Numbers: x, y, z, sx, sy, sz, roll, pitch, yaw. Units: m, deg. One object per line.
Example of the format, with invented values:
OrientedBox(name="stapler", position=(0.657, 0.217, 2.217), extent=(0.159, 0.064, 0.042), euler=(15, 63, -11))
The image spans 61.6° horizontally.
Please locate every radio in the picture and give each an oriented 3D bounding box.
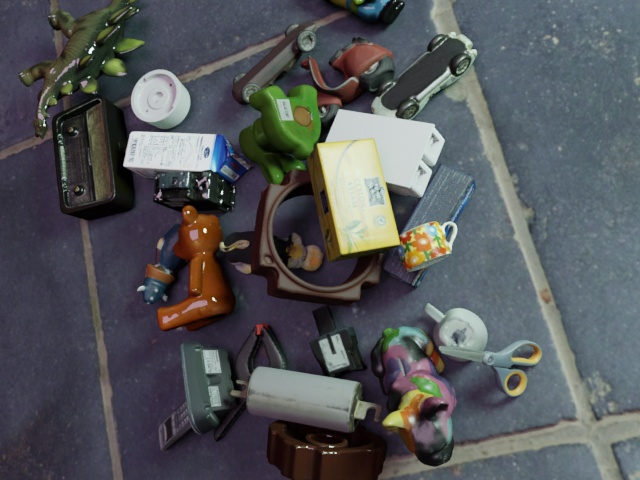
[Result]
OrientedBox(name="radio", position=(-0.457, -0.160, 1.079), extent=(0.131, 0.073, 0.229), euler=(-16, 74, 12))

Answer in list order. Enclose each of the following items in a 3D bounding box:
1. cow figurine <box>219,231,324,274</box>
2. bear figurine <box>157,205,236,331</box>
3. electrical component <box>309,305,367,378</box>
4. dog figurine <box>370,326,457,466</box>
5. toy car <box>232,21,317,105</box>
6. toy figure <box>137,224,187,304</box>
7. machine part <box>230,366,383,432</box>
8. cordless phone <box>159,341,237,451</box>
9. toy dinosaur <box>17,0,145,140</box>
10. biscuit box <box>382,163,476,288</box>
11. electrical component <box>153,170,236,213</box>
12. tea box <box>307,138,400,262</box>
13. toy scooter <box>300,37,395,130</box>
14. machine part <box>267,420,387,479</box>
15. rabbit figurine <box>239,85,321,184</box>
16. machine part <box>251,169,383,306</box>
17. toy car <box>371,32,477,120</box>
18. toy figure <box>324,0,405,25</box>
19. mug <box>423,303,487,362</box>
OrientedBox(name="cow figurine", position=(-0.083, 0.017, 0.923), extent=(0.168, 0.098, 0.068), euler=(1, 73, 17))
OrientedBox(name="bear figurine", position=(-0.222, 0.049, 0.943), extent=(0.132, 0.120, 0.196), euler=(-23, 77, 13))
OrientedBox(name="electrical component", position=(0.022, 0.170, 0.888), extent=(0.075, 0.047, 0.119), euler=(-26, 73, 10))
OrientedBox(name="dog figurine", position=(0.131, 0.211, 0.760), extent=(0.108, 0.219, 0.191), euler=(-22, 75, 8))
OrientedBox(name="toy car", position=(-0.082, -0.327, 1.002), extent=(0.202, 0.053, 0.089), euler=(-41, 32, 4))
OrientedBox(name="toy figure", position=(-0.284, 0.046, 0.996), extent=(0.064, 0.058, 0.154), euler=(29, 85, -2))
OrientedBox(name="machine part", position=(-0.024, 0.245, 0.834), extent=(0.243, 0.079, 0.079), euler=(3, 81, 17))
OrientedBox(name="cordless phone", position=(-0.234, 0.275, 0.933), extent=(0.184, 0.088, 0.147), euler=(-43, 50, 34))
OrientedBox(name="toy dinosaur", position=(-0.460, -0.406, 1.099), extent=(0.199, 0.105, 0.471), euler=(9, 70, 23))
OrientedBox(name="biscuit box", position=(0.178, -0.023, 0.873), extent=(0.063, 0.059, 0.202), euler=(31, 90, 20))
OrientedBox(name="electrical component", position=(-0.229, -0.087, 0.967), extent=(0.115, 0.134, 0.058), euler=(-2, 79, 14))
OrientedBox(name="tea box", position=(0.047, -0.059, 0.805), extent=(0.098, 0.068, 0.169), euler=(-11, 80, -18))
OrientedBox(name="toy scooter", position=(0.036, -0.298, 0.962), extent=(0.184, 0.075, 0.135), euler=(-36, 70, 12))
OrientedBox(name="machine part", position=(0.008, 0.313, 0.800), extent=(0.180, 0.179, 0.056), euler=(6, 86, 17))
OrientedBox(name="rabbit figurine", position=(-0.074, -0.178, 0.953), extent=(0.170, 0.121, 0.159), euler=(-17, 96, 51))
OrientedBox(name="machine part", position=(-0.002, -0.003, 0.858), extent=(0.201, 0.087, 0.201), euler=(10, 76, -15))
OrientedBox(name="toy car", position=(0.177, -0.275, 0.924), extent=(0.202, 0.056, 0.074), euler=(-40, 65, 4))
OrientedBox(name="toy figure", position=(0.065, -0.452, 0.978), extent=(0.180, 0.082, 0.089), euler=(44, 91, 17))
OrientedBox(name="mug", position=(0.203, 0.133, 0.811), extent=(0.081, 0.107, 0.110), euler=(-44, 73, 3))
